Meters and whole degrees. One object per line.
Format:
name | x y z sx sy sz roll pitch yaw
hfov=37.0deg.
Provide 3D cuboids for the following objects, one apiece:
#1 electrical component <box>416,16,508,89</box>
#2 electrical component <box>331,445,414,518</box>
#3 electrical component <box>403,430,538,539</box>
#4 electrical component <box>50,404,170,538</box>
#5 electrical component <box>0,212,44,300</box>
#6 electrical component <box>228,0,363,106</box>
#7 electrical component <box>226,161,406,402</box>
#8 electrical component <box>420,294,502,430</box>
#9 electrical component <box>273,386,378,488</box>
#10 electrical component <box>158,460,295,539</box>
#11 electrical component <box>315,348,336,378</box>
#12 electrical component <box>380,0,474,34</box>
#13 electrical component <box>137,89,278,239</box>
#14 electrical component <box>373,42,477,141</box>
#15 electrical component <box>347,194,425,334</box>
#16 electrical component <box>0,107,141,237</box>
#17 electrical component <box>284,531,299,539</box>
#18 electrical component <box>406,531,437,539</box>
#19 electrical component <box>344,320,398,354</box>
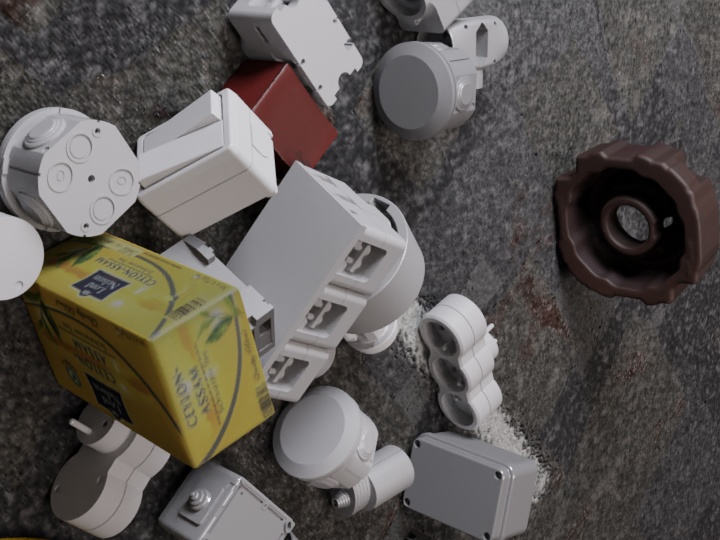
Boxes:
electrical component | 0.090 -0.181 0.948 0.077 0.043 0.079 -18 115 -43
electrical component | 0.006 0.193 0.972 0.081 0.043 0.043 -22 117 -41
electrical component | 0.103 0.205 1.027 0.057 0.113 0.078 1 101 -50
electrical component | -0.172 0.111 0.750 0.074 0.052 0.138 44 70 -44
electrical component | -0.246 -0.004 0.621 0.138 0.074 0.052 -5 105 -46
electrical component | -0.049 -0.170 0.793 0.050 0.056 0.089 -55 135 -20
electrical component | -0.045 0.011 0.791 0.062 0.089 0.150 19 111 -49
electrical component | 0.108 0.080 1.039 0.074 0.052 0.138 -39 128 -33
electrical component | -0.028 0.141 0.894 0.080 0.080 0.051 -61 142 -14
electrical component | -0.109 0.191 0.834 0.061 0.061 0.096 -56 135 -19
electrical component | -0.052 0.060 0.868 0.055 0.045 0.045 36 75 -47
electrical component | 0.047 -0.243 0.879 0.055 0.050 0.089 -49 132 -25
electrical component | -0.113 -0.071 0.732 0.061 0.096 0.061 45 27 -44
electrical component | 0.055 -0.150 0.894 0.051 0.080 0.080 -20 116 -48
electrical component | 0.000 0.000 0.863 0.108 0.108 0.060 -59 142 -16
electrical component | -0.185 -0.062 0.685 0.080 0.051 0.080 -16 113 -43
electrical component | -0.059 0.258 0.922 0.043 0.043 0.081 -51 133 -23
electrical component | 0.067 0.282 1.061 0.040 0.046 0.040 -17 113 -43
electrical component | 0.003 0.039 0.917 0.055 0.048 0.066 55 39 -44
